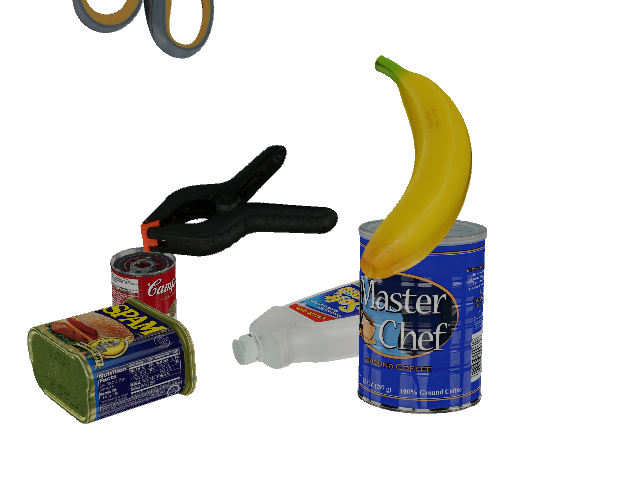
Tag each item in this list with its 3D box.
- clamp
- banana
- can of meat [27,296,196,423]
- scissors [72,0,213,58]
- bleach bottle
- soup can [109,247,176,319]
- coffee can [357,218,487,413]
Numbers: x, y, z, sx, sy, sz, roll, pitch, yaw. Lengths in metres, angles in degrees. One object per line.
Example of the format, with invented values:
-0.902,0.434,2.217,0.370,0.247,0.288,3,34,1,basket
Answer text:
-0.082,-0.035,0.965,0.171,0.039,0.120,-11,38,-14,clamp
0.064,-0.046,0.695,0.069,0.197,0.037,5,-43,1,banana
-0.153,0.086,0.773,0.083,0.057,0.102,-15,22,-36,can of meat
-0.120,-0.208,0.674,0.096,0.202,0.016,-9,-11,-24,scissors
0.025,0.094,1.179,0.250,0.068,0.103,-15,33,-26,bleach bottle
-0.186,0.067,1.128,0.068,0.102,0.068,1,23,-1,soup can
0.082,0.058,0.867,0.103,0.140,0.103,0,9,0,coffee can
